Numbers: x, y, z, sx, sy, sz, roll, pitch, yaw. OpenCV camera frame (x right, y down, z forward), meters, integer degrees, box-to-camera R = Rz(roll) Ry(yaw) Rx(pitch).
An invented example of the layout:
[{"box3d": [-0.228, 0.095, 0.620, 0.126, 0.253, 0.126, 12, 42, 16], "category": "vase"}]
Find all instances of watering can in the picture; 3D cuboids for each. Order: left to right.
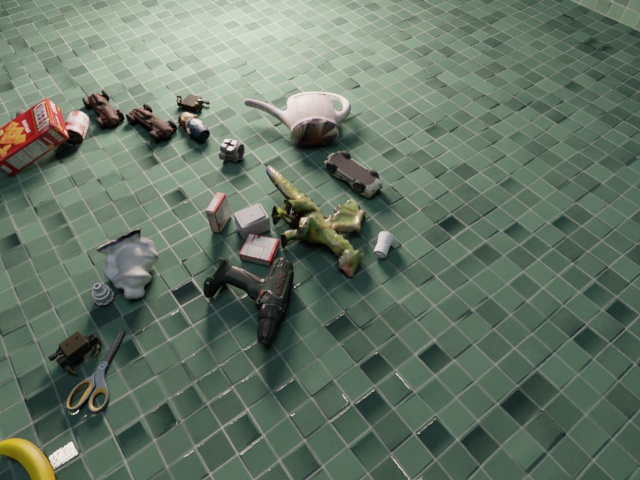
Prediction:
[{"box3d": [-0.068, -0.397, 1.660, 0.348, 0.101, 0.230, -5, 51, -4], "category": "watering can"}]

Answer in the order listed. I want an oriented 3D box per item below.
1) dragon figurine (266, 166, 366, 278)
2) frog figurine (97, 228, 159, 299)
[{"box3d": [0.004, -0.071, 1.415, 0.243, 0.119, 0.419, -1, 50, -23], "category": "dragon figurine"}, {"box3d": [-0.472, 0.068, 1.302, 0.139, 0.121, 0.159, -25, 90, -28], "category": "frog figurine"}]
